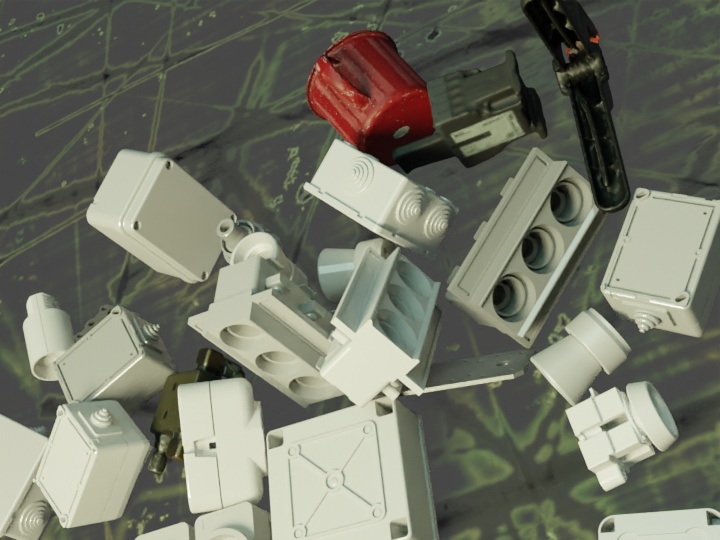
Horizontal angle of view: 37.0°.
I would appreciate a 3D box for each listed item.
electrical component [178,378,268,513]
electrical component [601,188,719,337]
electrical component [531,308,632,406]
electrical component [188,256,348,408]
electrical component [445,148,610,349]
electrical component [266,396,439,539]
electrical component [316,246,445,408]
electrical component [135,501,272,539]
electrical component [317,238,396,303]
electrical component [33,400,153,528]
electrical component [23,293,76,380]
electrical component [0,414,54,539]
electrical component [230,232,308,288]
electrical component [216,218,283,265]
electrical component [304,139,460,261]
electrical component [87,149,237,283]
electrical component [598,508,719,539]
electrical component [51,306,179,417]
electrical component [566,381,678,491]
[{"bbox_3d":[-0.102,0.130,0.812,0.059,0.053,0.095,-6,85,-5],"label":"electrical component"},{"bbox_3d":[0.209,0.002,0.731,0.062,0.061,0.096,13,71,34],"label":"electrical component"},{"bbox_3d":[0.153,0.059,0.742,0.055,0.045,0.045,-43,52,2],"label":"electrical component"},{"bbox_3d":[-0.058,0.046,0.815,0.079,0.121,0.063,-19,48,30],"label":"electrical component"},{"bbox_3d":[0.118,-0.016,0.786,0.121,0.079,0.063,-58,21,-10],"label":"electrical component"},{"bbox_3d":[-0.006,0.159,0.769,0.109,0.056,0.108,-19,56,19],"label":"electrical component"},{"bbox_3d":[0.015,0.042,0.779,0.063,0.079,0.121,-46,9,26],"label":"electrical component"},{"bbox_3d":[-0.103,0.270,0.759,0.105,0.060,0.186,-21,56,18],"label":"electrical component"},{"bbox_3d":[0.000,0.000,0.861,0.055,0.045,0.045,-11,59,24],"label":"electrical component"},{"bbox_3d":[-0.212,0.150,0.869,0.062,0.061,0.096,41,117,36],"label":"electrical component"},{"bbox_3d":[-0.287,0.057,0.992,0.043,0.043,0.081,-32,53,10],"label":"electrical component"},{"bbox_3d":[-0.301,0.179,0.928,0.100,0.048,0.099,16,73,35],"label":"electrical component"},{"bbox_3d":[-0.072,0.003,0.886,0.044,0.065,0.044,-13,58,23],"label":"electrical component"},{"bbox_3d":[-0.099,-0.022,0.917,0.048,0.062,0.048,-13,58,23],"label":"electrical component"},{"bbox_3d":[0.019,-0.056,0.848,0.100,0.100,0.048,33,96,38],"label":"electrical component"},{"bbox_3d":[-0.170,-0.046,0.939,0.057,0.113,0.078,13,71,37],"label":"electrical component"},{"bbox_3d":[0.187,0.204,0.635,0.078,0.057,0.113,-11,59,24],"label":"electrical component"},{"bbox_3d":[-0.202,0.081,0.918,0.096,0.061,0.061,-40,53,6],"label":"electrical component"},{"bbox_3d":[0.174,0.103,0.706,0.055,0.048,0.066,-31,53,20],"label":"electrical component"}]
